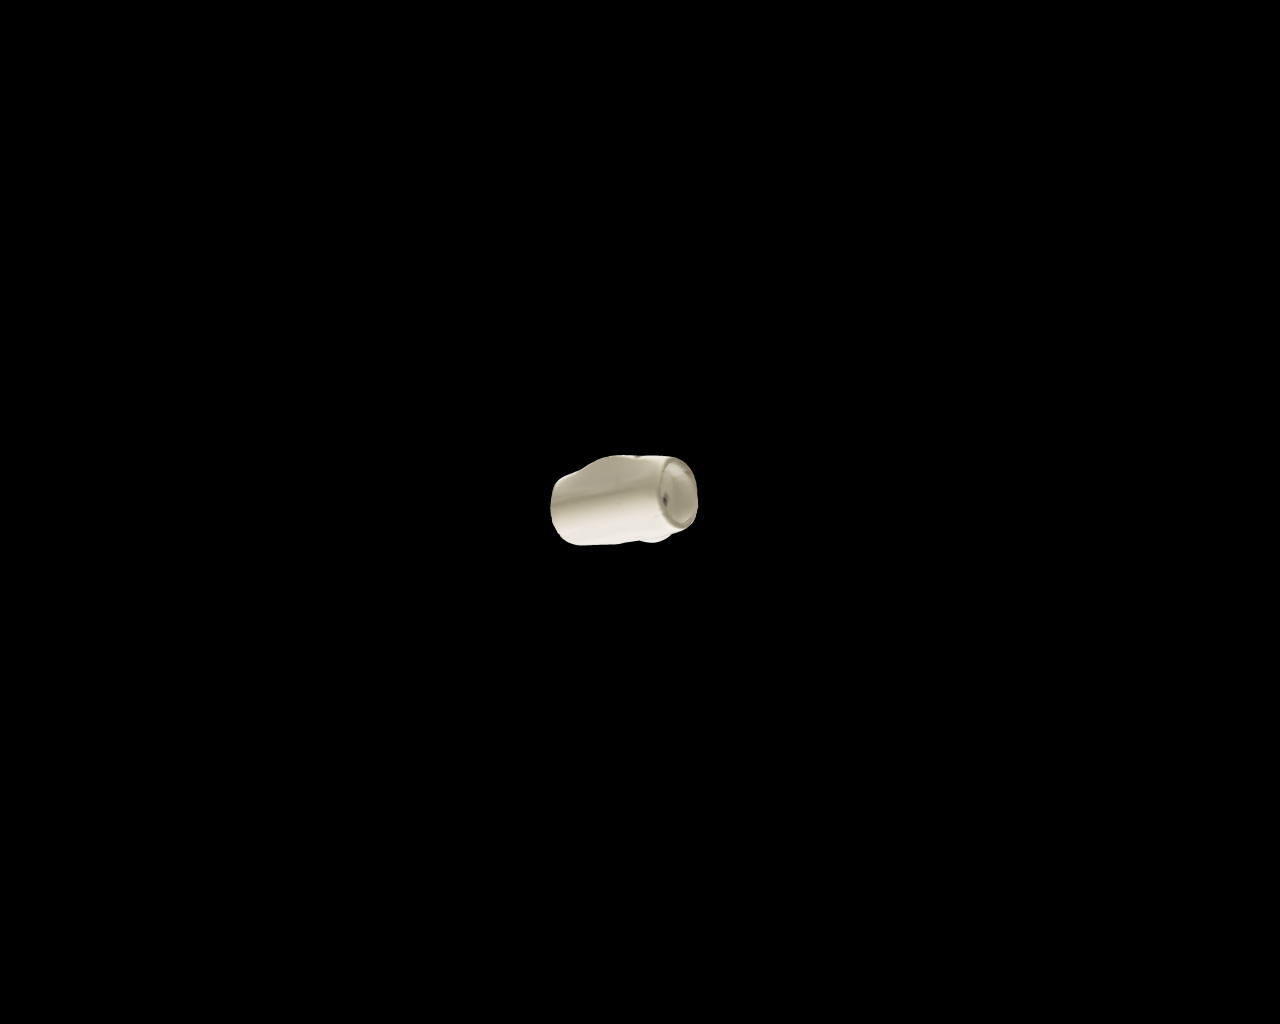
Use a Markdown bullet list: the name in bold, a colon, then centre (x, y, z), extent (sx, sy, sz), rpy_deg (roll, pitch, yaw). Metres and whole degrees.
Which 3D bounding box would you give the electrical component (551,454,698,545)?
- **electrical component**: centre (0.001, -0.003, 0.650), extent (0.077, 0.043, 0.079), rpy_deg (-10, -18, 33)
